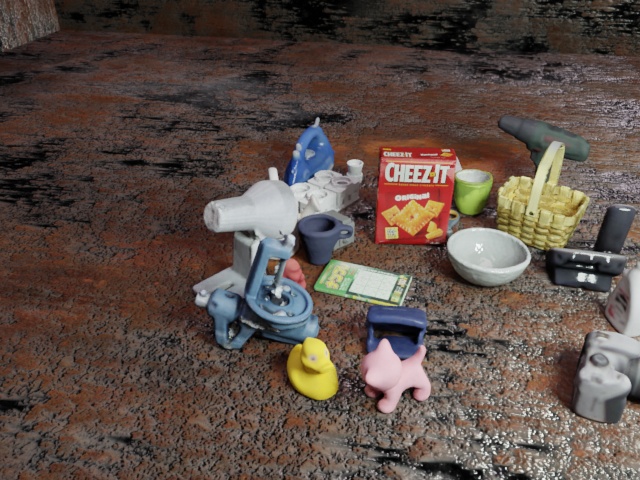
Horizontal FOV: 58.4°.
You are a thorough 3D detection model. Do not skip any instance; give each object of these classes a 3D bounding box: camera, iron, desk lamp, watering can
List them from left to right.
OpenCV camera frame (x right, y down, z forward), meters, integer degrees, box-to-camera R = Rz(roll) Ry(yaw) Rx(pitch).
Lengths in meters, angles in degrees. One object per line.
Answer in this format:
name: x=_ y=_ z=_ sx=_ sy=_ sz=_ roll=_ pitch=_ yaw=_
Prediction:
desk lamp: x=-0.145 y=0.002 z=1.109 sx=0.117 sy=0.214 sz=0.204 roll=27 pitch=40 yaw=36
watering can: x=-0.088 y=-0.066 z=1.238 sx=0.173 sy=0.194 sz=0.100 roll=-15 pitch=35 yaw=-24
iron: x=-0.039 y=-0.228 z=1.551 sx=0.118 sy=0.141 sz=0.258 roll=9 pitch=33 yaw=14
camera: x=0.476 y=0.211 z=0.893 sx=0.136 sy=0.101 sz=0.143 roll=15 pitch=35 yaw=22

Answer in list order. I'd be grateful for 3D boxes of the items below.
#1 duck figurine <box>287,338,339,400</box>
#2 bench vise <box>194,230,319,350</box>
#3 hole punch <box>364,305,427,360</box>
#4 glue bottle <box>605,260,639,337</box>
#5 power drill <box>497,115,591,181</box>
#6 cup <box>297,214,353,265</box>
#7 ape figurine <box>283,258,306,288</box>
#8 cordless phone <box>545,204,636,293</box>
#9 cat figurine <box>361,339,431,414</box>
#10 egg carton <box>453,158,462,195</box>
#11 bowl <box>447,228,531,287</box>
duck figurine: x=-0.012 y=0.194 z=0.922 sx=0.078 sy=0.086 sz=0.104 roll=-19 pitch=37 yaw=-29
bench vise: x=-0.106 y=0.091 z=0.960 sx=0.208 sy=0.220 sz=0.121 roll=-8 pitch=33 yaw=-14
hole punch: x=0.131 y=0.144 z=1.002 sx=0.108 sy=0.091 sz=0.101 roll=5 pitch=32 yaw=6
glue bottle: x=0.563 y=0.087 z=1.025 sx=0.037 sy=0.173 sz=0.078 roll=-5 pitch=32 yaw=-9
power drill: x=0.554 y=-0.204 z=1.461 sx=0.229 sy=0.208 sz=0.076 roll=11 pitch=33 yaw=16
cup: x=0.011 y=0.004 z=1.221 sx=0.117 sy=0.095 sz=0.091 roll=2 pitch=32 yaw=1
ape figurine: x=-0.057 y=0.078 z=1.103 sx=0.075 sy=0.092 sz=0.078 roll=24 pitch=39 yaw=33
cordless phone: x=0.542 y=0.002 z=1.150 sx=0.147 sy=0.185 sz=0.094 roll=5 pitch=32 yaw=8
cat figurine: x=0.113 y=0.201 z=0.884 sx=0.128 sy=0.118 sz=0.067 roll=-15 pitch=35 yaw=-24
egg carton: x=0.330 y=-0.180 z=1.550 sx=0.107 sy=0.069 sz=0.150 roll=1 pitch=32 yaw=1
bowl: x=0.341 y=0.046 z=1.180 sx=0.167 sy=0.075 sz=0.167 roll=1 pitch=32 yaw=0
